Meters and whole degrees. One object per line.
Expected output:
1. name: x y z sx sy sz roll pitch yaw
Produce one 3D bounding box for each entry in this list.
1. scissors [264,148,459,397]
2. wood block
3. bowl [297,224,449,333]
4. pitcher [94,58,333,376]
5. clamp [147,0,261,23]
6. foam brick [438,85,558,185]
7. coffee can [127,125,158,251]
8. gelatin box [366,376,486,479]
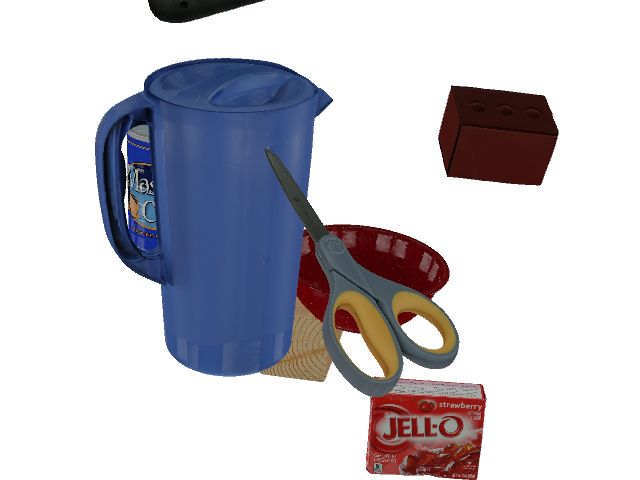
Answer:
1. scissors: 0.027 0.014 0.685 0.096 0.202 0.016 4 -44 -22
2. wood block: -0.018 0.106 1.470 0.091 0.090 0.206 6 20 7
3. bowl: 0.038 0.042 1.005 0.162 0.055 0.162 5 24 -2
4. pitcher: -0.082 -0.015 0.854 0.149 0.243 0.144 11 27 15
5. clamp: -0.007 -0.140 0.529 0.171 0.039 0.120 -1 41 4
6. foam brick: 0.135 -0.080 0.818 0.078 0.051 0.053 5 40 -8
7. coffee can: -0.149 -0.052 1.104 0.103 0.140 0.103 3 21 -1
8. gelatin box: 0.082 0.148 0.840 0.089 0.073 0.030 3 21 2
